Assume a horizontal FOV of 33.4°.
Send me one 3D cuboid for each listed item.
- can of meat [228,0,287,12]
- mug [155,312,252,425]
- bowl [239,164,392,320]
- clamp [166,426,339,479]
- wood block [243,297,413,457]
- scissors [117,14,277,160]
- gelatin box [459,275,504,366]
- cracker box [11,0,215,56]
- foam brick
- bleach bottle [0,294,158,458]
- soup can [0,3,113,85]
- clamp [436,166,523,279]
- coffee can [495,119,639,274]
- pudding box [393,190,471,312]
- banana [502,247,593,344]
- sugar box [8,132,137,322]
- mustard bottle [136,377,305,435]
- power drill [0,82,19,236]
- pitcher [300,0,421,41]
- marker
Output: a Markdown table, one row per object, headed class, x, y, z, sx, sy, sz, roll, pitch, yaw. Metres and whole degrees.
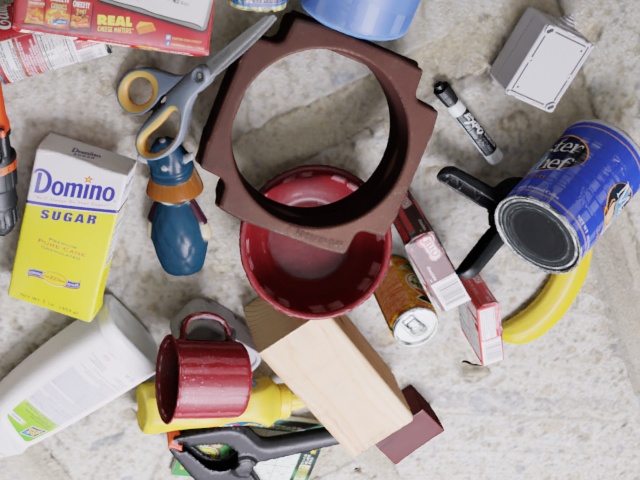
| class | x | y | z | sx | sy | sz | roll | pitch | yaw |
| --- | --- | --- | --- | --- | --- | --- | --- | --- | --- |
| can of meat | -0.059 | -0.258 | 0.940 | 0.057 | 0.102 | 0.084 | -4 | 125 | -14 |
| mug | -0.121 | 0.134 | 1.117 | 0.081 | 0.093 | 0.117 | 3 | 85 | -23 |
| bowl | -0.007 | 0.001 | 1.126 | 0.162 | 0.055 | 0.162 | 0 | 93 | -8 |
| clamp | -0.083 | 0.258 | 1.285 | 0.209 | 0.036 | 0.165 | 29 | 109 | -26 |
| wood block | 0.012 | 0.142 | 1.222 | 0.090 | 0.091 | 0.206 | -33 | 124 | 6 |
| scissors | -0.124 | -0.160 | 0.986 | 0.202 | 0.096 | 0.016 | -50 | 164 | 29 |
| gelatin box | 0.187 | 0.090 | 1.247 | 0.030 | 0.073 | 0.089 | -16 | 124 | -7 |
| cracker box | -0.164 | -0.270 | 0.884 | 0.164 | 0.072 | 0.214 | 5 | 98 | -19 |
| foam brick | 0.103 | 0.229 | 1.327 | 0.078 | 0.051 | 0.053 | -36 | 123 | 9 |
| bleach bottle | -0.304 | 0.165 | 1.170 | 0.251 | 0.068 | 0.102 | -32 | 123 | 9 |
| soup can | -0.244 | -0.185 | 0.956 | 0.102 | 0.068 | 0.068 | -17 | 125 | -5 |
| clamp | 0.198 | -0.017 | 1.163 | 0.171 | 0.039 | 0.120 | 1 | 87 | -33 |
| coffee can | 0.265 | -0.047 | 1.125 | 0.140 | 0.103 | 0.103 | -45 | 131 | -28 |
| pudding box | 0.116 | 0.012 | 1.167 | 0.039 | 0.090 | 0.113 | -28 | 126 | 5 |
| banana | 0.275 | 0.059 | 1.272 | 0.069 | 0.037 | 0.198 | 23 | 114 | -28 |
| sugar box | -0.249 | -0.011 | 1.066 | 0.093 | 0.048 | 0.176 | 17 | 120 | -2 |
| mustard bottle | -0.110 | 0.187 | 1.218 | 0.191 | 0.096 | 0.058 | -1 | 85 | -16 |
| power drill | -0.380 | -0.078 | 0.996 | 0.187 | 0.057 | 0.184 | -7 | 120 | -14 |
| pitcher | 0.053 | -0.308 | 0.933 | 0.144 | 0.149 | 0.243 | -2 | 127 | -32 |
| marker | 0.157 | -0.125 | 1.133 | 0.020 | 0.020 | 0.121 | -38 | 123 | 10 |
